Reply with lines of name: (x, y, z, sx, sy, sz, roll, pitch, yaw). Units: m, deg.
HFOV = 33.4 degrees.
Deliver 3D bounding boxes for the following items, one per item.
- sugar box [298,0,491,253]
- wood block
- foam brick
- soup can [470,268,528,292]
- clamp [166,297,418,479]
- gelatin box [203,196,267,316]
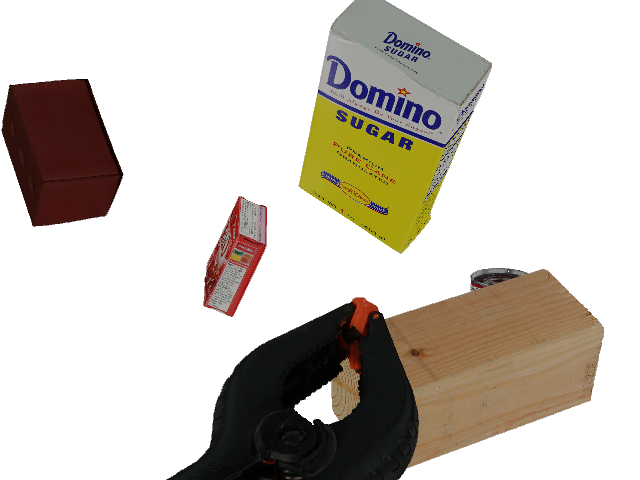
sugar box: (0.041, -0.070, 0.689, 0.093, 0.048, 0.176, 33, -26, 12)
wood block: (0.120, 0.107, 0.893, 0.205, 0.090, 0.091, -16, 39, -18)
foam brick: (-0.166, -0.056, 0.683, 0.051, 0.078, 0.053, -11, -27, -29)
soup can: (0.198, 0.088, 1.178, 0.068, 0.102, 0.068, 0, 15, 0)
clamp: (-0.004, 0.090, 0.390, 0.120, 0.039, 0.171, 26, 50, 18)
gelatin box: (-0.073, 0.012, 0.918, 0.030, 0.073, 0.089, 22, 21, -13)
